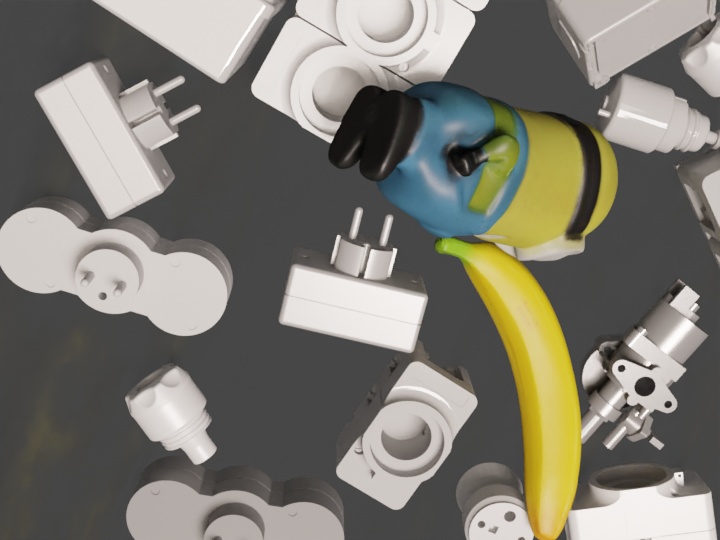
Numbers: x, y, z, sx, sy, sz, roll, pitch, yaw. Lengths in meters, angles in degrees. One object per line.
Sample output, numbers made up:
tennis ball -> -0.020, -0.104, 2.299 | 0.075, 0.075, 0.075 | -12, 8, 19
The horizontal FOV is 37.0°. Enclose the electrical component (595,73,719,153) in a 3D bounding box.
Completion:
electrical component -> 0.176, -0.088, 0.636 | 0.078, 0.040, 0.040 | 17, 104, -6

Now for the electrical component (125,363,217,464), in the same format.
electrical component -> -0.115, 0.093, 0.676 | 0.043, 0.043, 0.062 | -32, 104, 7

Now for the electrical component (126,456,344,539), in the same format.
electrical component -> -0.078, 0.162, 0.679 | 0.138, 0.073, 0.052 | 10, 104, -4

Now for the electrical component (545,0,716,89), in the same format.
electrical component -> 0.154, -0.159, 0.600 | 0.096, 0.062, 0.061 | -30, 71, 7

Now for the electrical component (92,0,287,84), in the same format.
electrical component -> -0.099, -0.156, 0.577 | 0.109, 0.108, 0.056 | 32, 104, -9

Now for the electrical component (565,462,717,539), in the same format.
electrical component -> 0.178, 0.159, 0.692 | 0.089, 0.050, 0.055 | -8, 96, 5

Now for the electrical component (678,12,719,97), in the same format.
electrical component -> 0.221, -0.118, 0.628 | 0.062, 0.043, 0.043 | 40, 101, -12

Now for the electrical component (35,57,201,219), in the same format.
electrical component -> -0.131, -0.086, 0.626 | 0.076, 0.047, 0.083 | -27, 104, 6

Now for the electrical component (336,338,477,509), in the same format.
electrical component -> 0.028, 0.097, 0.674 | 0.050, 0.055, 0.089 | 32, 102, -9

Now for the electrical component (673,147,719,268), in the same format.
electrical component -> 0.267, -0.013, 0.647 | 0.089, 0.061, 0.150 | -27, 104, 6

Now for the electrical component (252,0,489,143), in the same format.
electrical component -> 0.014, -0.145, 0.607 | 0.089, 0.061, 0.150 | 29, 102, -8

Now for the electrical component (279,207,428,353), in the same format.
electrical component -> 0.000, 0.000, 0.652 | 0.083, 0.047, 0.075 | 13, 104, -5

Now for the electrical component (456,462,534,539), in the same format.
electrical component -> 0.087, 0.155, 0.691 | 0.045, 0.055, 0.045 | 0, 105, -1

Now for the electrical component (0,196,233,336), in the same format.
electrical component -> -0.146, 0.001, 0.635 | 0.138, 0.073, 0.052 | 17, 104, -6
